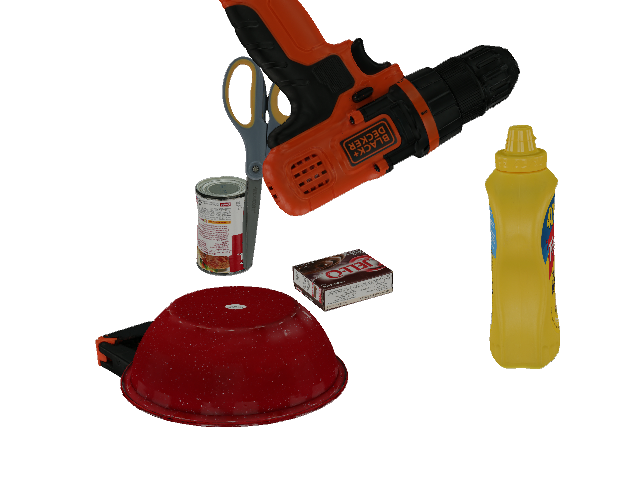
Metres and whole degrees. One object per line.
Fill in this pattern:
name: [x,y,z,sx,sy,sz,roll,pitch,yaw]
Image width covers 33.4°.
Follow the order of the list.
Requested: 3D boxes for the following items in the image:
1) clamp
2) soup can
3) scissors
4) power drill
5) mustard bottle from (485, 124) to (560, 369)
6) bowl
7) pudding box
clamp: [-0.110,0.098,0.954,0.171,0.039,0.120,10,27,8]
soup can: [-0.115,-0.018,1.272,0.068,0.102,0.068,1,25,-1]
scissors: [-0.045,-0.079,1.032,0.096,0.202,0.016,-10,3,-5]
power drill: [0.017,-0.133,0.683,0.184,0.187,0.057,-30,6,-10]
mustard bottle: [0.165,0.001,0.872,0.058,0.192,0.096,0,17,16]
bowl: [-0.060,0.072,0.750,0.162,0.055,0.162,0,16,0]
pudding box: [0.031,0.054,1.472,0.113,0.039,0.090,-16,26,-24]
